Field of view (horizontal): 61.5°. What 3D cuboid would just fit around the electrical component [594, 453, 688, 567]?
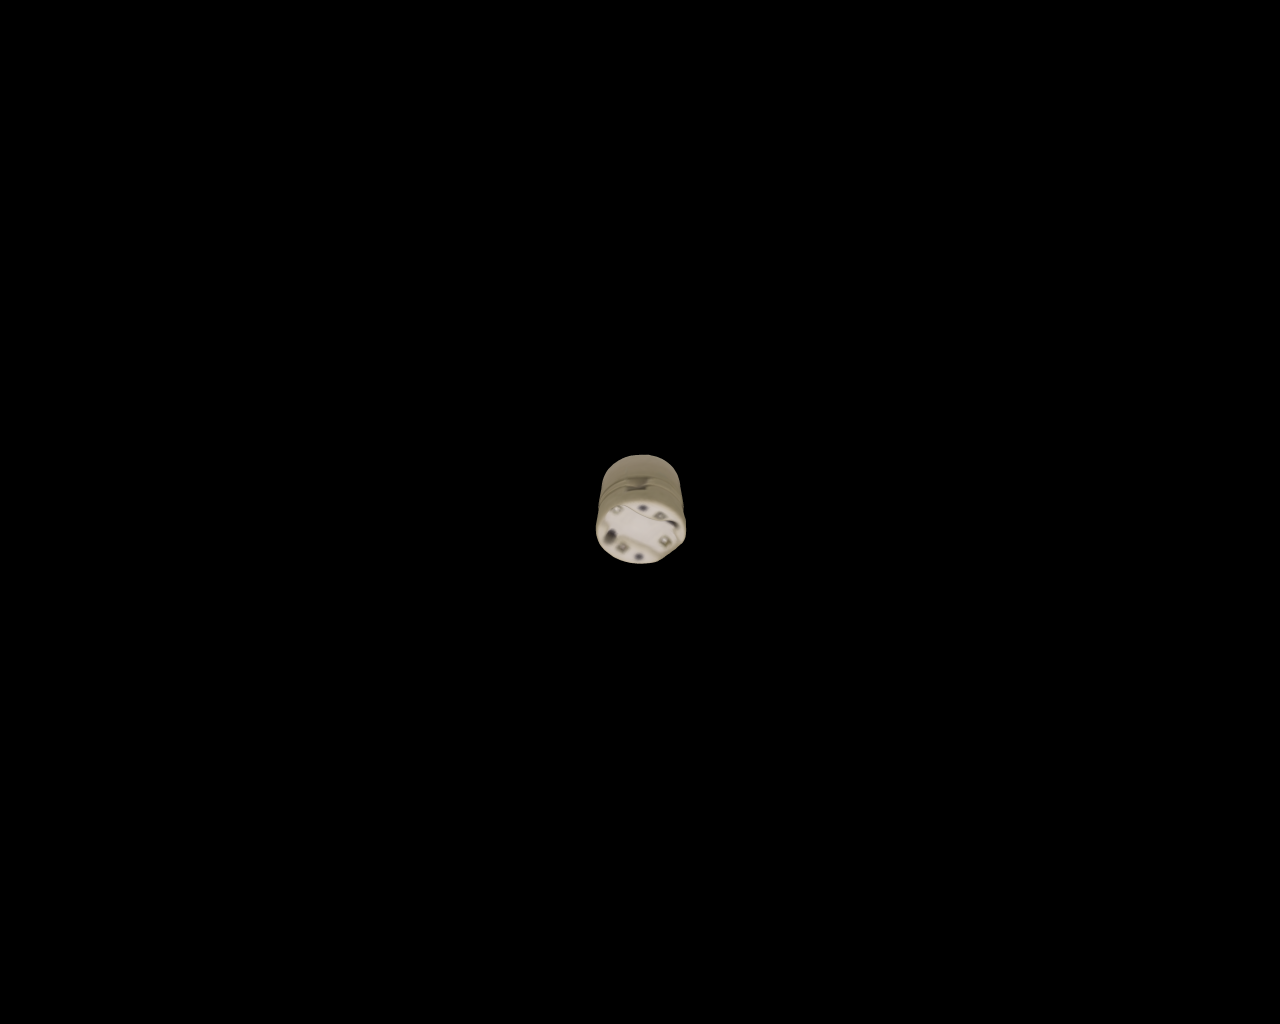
[{"bbox_3d":[0.001,-0.003,0.650,0.055,0.055,0.047,0,41,0],"label":"electrical component"}]
